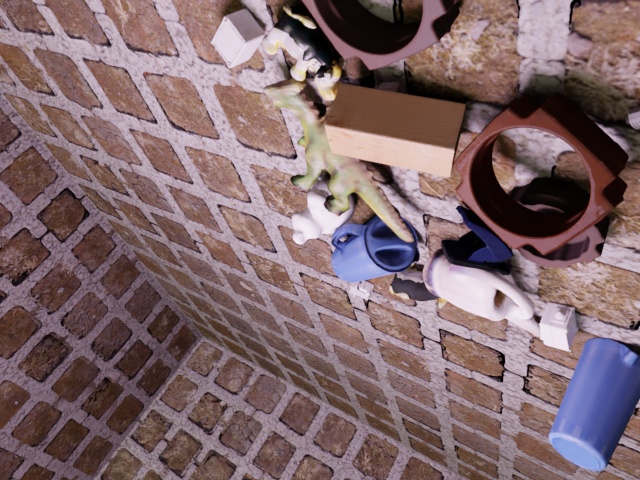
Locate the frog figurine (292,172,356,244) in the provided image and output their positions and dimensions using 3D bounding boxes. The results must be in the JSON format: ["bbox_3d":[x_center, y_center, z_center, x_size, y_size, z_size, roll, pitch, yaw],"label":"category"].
[{"bbox_3d":[0.004,-0.059,1.168,0.123,0.162,0.134,22,-31,21],"label":"frog figurine"}]

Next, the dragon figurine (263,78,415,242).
[{"bbox_3d":[0.062,-0.170,0.996,0.410,0.125,0.238,34,-35,1],"label":"dragon figurine"}]

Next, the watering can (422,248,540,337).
[{"bbox_3d":[0.353,0.118,1.100,0.226,0.105,0.342,23,-11,41],"label":"watering can"}]
